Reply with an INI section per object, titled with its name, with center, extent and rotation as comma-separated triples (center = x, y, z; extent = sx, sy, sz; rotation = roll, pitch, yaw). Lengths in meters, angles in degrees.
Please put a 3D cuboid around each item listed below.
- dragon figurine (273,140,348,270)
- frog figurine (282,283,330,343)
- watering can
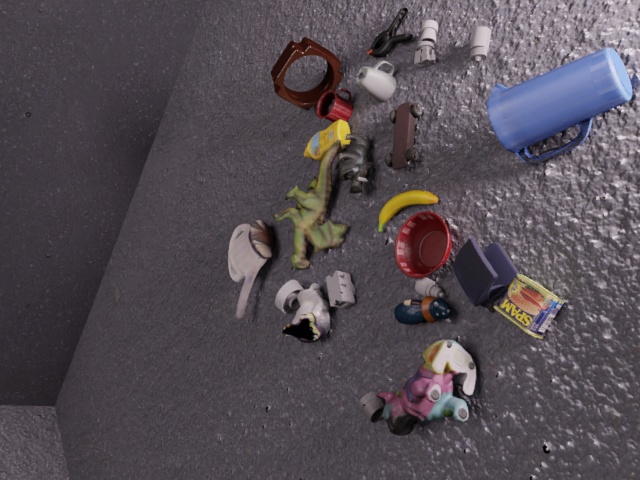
[dragon figurine]
center = 0.005, -0.078, 1.559
extent = 0.246, 0.122, 0.404
rotation = 49, 117, 30
[frog figurine]
center = -0.024, 0.210, 1.472
extent = 0.135, 0.122, 0.163
rotation = -57, 4, 33
[watering can]
center = -0.239, 0.077, 1.763
extent = 0.221, 0.103, 0.356
rotation = -41, 47, 33
